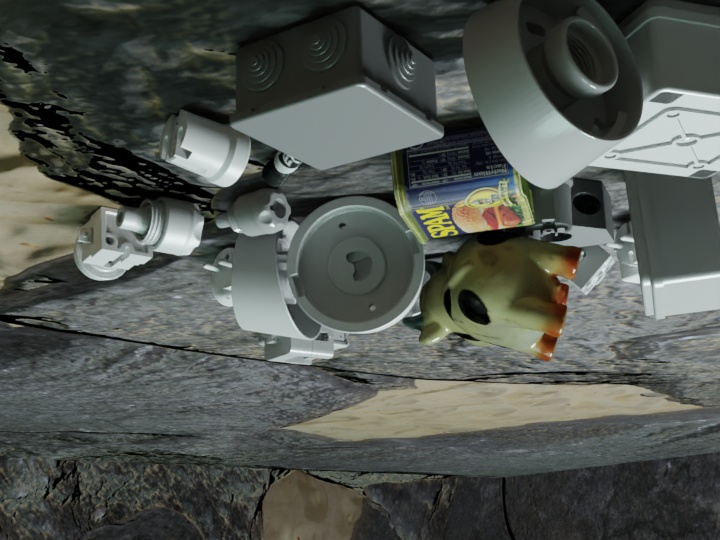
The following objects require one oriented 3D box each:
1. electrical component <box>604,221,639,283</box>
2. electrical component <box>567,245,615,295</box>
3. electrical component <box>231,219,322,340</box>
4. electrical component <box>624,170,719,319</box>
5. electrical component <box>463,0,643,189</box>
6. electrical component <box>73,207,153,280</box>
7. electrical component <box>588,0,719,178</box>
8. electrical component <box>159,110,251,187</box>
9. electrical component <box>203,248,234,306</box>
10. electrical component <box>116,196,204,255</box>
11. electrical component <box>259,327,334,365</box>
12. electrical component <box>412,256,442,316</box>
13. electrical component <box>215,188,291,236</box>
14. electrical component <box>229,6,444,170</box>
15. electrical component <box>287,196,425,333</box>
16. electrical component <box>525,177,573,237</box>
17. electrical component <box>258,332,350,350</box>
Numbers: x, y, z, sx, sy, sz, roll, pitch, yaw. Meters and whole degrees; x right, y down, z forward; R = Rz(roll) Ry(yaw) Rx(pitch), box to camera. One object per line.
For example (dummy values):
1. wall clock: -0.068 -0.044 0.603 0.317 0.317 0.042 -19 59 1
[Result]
1. electrical component: 0.242 -0.021 0.910 0.077 0.047 0.066 7 162 -30
2. electrical component: 0.177 -0.013 0.894 0.048 0.055 0.066 -50 162 6
3. electrical component: -0.068 0.007 0.888 0.064 0.099 0.099 2 165 11
4. electrical component: 0.222 -0.030 0.762 0.056 0.108 0.109 -8 163 14
5. electrical component: 0.094 -0.095 0.543 0.099 0.099 0.064 10 155 -36
6. electrical component: -0.202 -0.020 0.874 0.066 0.048 0.055 11 153 -37
7. electrical component: 0.182 -0.098 0.609 0.109 0.056 0.109 4 163 -19
8. electrical component: -0.100 -0.079 0.687 0.046 0.040 0.040 19 155 -36
9. electrical component: -0.105 0.002 0.965 0.077 0.043 0.079 -13 160 36
10. electrical component: -0.155 -0.036 0.826 0.062 0.043 0.043 10 161 -32
11. electrical component: -0.062 0.040 1.019 0.056 0.089 0.050 9 161 -34
12. electrical component: 0.085 0.019 1.031 0.080 0.051 0.080 -2 164 0
13. electrical component: -0.085 -0.042 0.825 0.061 0.035 0.035 -9 163 35
14. electrical component: -0.012 -0.099 0.600 0.100 0.048 0.100 -12 162 32
15. electrical component: 0.000 0.000 0.859 0.108 0.108 0.060 -3 170 7
16. electrical component: 0.138 -0.051 0.791 0.040 0.046 0.040 -1 164 0
17. electrical component: -0.056 0.050 1.107 0.061 0.061 0.096 -16 159 42
